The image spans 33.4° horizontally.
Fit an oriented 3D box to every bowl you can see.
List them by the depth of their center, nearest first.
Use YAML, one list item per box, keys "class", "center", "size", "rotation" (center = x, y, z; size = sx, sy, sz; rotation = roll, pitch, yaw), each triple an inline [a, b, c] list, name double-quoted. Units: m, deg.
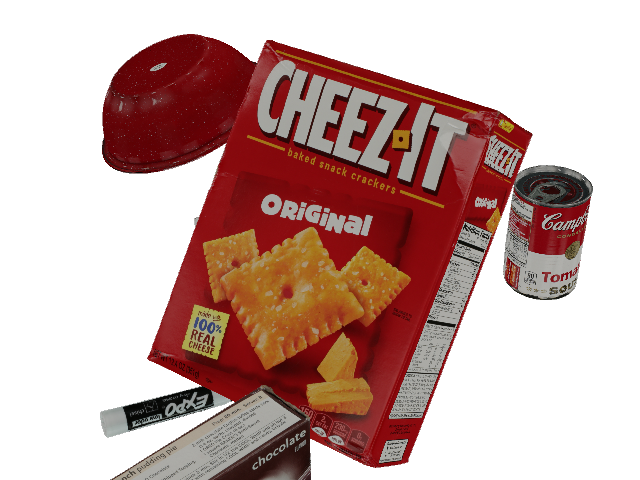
- class: "bowl"
  center: [-0.126, -0.128, 0.910]
  size: [0.162, 0.055, 0.162]
  rotation: [-17, 37, 13]

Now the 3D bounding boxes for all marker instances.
- class: "marker"
  center: [-0.097, 0.117, 0.768]
  size: [0.121, 0.020, 0.020]
  rotation: [-13, 4, -20]

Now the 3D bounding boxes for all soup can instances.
- class: "soup can"
  center: [0.201, -0.006, 0.952]
  size: [0.068, 0.102, 0.068]
  rotation: [0, 33, 0]

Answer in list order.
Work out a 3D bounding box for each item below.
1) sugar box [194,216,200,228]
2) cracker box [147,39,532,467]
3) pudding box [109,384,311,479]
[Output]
- class: "sugar box"
  center: [-0.072, 0.041, 1.190]
  size: [0.048, 0.093, 0.176]
  rotation: [-24, 40, -30]
- class: "cracker box"
  center: [0.008, 0.005, 0.642]
  size: [0.164, 0.214, 0.072]
  rotation: [22, 4, 27]
- class: "pudding box"
  center: [-0.055, 0.133, 0.501]
  size: [0.113, 0.090, 0.039]
  rotation: [-31, 46, -34]
